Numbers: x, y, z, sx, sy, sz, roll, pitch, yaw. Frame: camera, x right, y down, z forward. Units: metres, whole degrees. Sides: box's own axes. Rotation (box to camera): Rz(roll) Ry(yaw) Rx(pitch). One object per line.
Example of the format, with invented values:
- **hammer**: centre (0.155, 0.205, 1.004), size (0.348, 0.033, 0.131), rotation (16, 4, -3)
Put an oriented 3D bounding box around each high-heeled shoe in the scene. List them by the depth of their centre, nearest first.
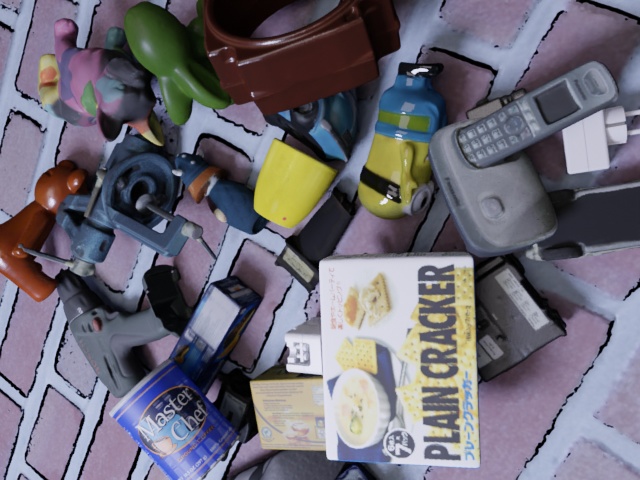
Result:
- **high-heeled shoe**: centre (-0.064, 0.344, 0.761), size (0.249, 0.145, 0.086), rotation (-24, 77, -2)

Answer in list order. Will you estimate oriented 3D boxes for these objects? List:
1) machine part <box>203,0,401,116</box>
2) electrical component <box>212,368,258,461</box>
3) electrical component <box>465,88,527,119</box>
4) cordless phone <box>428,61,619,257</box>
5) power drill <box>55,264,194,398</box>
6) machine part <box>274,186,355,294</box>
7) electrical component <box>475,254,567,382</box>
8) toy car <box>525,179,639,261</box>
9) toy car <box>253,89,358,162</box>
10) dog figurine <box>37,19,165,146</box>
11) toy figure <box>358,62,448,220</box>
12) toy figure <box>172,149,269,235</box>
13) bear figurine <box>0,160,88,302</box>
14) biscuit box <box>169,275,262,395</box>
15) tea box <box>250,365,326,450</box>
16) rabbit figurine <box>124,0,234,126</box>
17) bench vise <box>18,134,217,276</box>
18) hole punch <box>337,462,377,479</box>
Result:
- **machine part**: centre (-0.025, -0.249, 0.589), size (0.202, 0.087, 0.201), rotation (-15, 56, 9)
- **electrical component**: centre (-0.120, 0.255, 0.772), size (0.075, 0.048, 0.119), rotation (21, 105, 21)
- **electrical component**: centre (0.192, -0.127, 0.603), size (0.094, 0.021, 0.063), rotation (-22, 87, 25)
- **cordless phone**: centre (0.212, -0.076, 0.527), size (0.184, 0.088, 0.146), rotation (-29, 68, 28)
- **power drill**: centre (-0.302, 0.113, 0.820), size (0.207, 0.086, 0.232), rotation (-28, 84, 20)
- **machine part**: centre (-0.001, -0.002, 0.696), size (0.084, 0.039, 0.138), rotation (41, 112, 23)
- **electrical component**: centre (0.189, 0.089, 0.611), size (0.134, 0.058, 0.115), rotation (-38, 79, 23)
- **toy car**: centre (0.305, -0.023, 0.547), size (0.202, 0.056, 0.073), rotation (-9, 86, 28)
- **toy car**: centre (-0.010, -0.173, 0.654), size (0.162, 0.109, 0.103), rotation (38, 85, 28)
- **dog figurine**: centre (-0.296, -0.188, 0.732), size (0.191, 0.108, 0.219), rotation (-50, 59, 31)
- **toy figure**: centre (0.096, -0.111, 0.617), size (0.089, 0.082, 0.180), rotation (20, 112, 41)
- **toy figure**: centre (-0.139, -0.065, 0.735), size (0.155, 0.064, 0.057), rotation (36, 119, 15)
- **bear figurine**: centre (-0.426, -0.024, 0.846), size (0.120, 0.131, 0.196), rotation (20, 61, 42)
- **biscuit box**: centre (-0.162, 0.149, 0.770), size (0.059, 0.063, 0.202), rotation (37, 110, 15)
- **tea box**: centre (0.002, 0.216, 0.702), size (0.170, 0.068, 0.098), rotation (-7, 93, 26)
- **rabbit figurine**: centre (-0.175, -0.227, 0.673), size (0.121, 0.170, 0.159), rotation (-15, 89, 25)
- **bench vise**: centre (-0.261, -0.031, 0.744), size (0.241, 0.128, 0.223), rotation (24, 76, 30)
- **hole punch**: centre (0.044, 0.370, 0.703), size (0.115, 0.092, 0.142), rotation (42, 109, -15)
